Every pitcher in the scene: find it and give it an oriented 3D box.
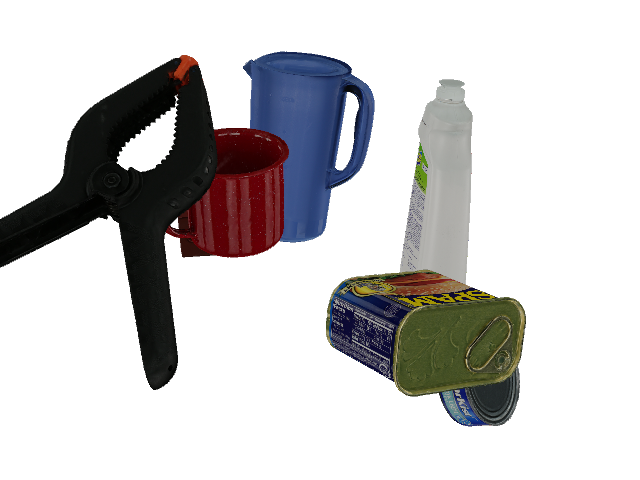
[{"bbox_3d":[-0.026,-0.123,1.430,0.144,0.243,0.149,-4,24,-22],"label":"pitcher"}]

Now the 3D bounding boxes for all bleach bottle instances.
[{"bbox_3d":[0.136,-0.053,1.199,0.068,0.251,0.102,-1,24,-12],"label":"bleach bottle"}]

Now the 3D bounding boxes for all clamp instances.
[{"bbox_3d":[-0.114,-0.019,0.637,0.165,0.209,0.036,27,-23,16],"label":"clamp"}]

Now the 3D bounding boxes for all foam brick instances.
[{"bbox_3d":[-0.130,-0.016,1.270,0.078,0.053,0.051,-4,28,-4],"label":"foam brick"}]

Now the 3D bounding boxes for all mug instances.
[{"bbox_3d":[-0.082,-0.035,0.891,0.117,0.081,0.093,-19,35,-28],"label":"mug"}]

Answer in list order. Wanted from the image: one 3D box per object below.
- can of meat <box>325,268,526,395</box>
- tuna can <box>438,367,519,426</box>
[{"bbox_3d":[0.066,0.056,0.689,0.101,0.057,0.084,-4,15,-32],"label":"can of meat"},{"bbox_3d":[0.141,0.123,0.956,0.034,0.086,0.085,-12,-8,41],"label":"tuna can"}]
